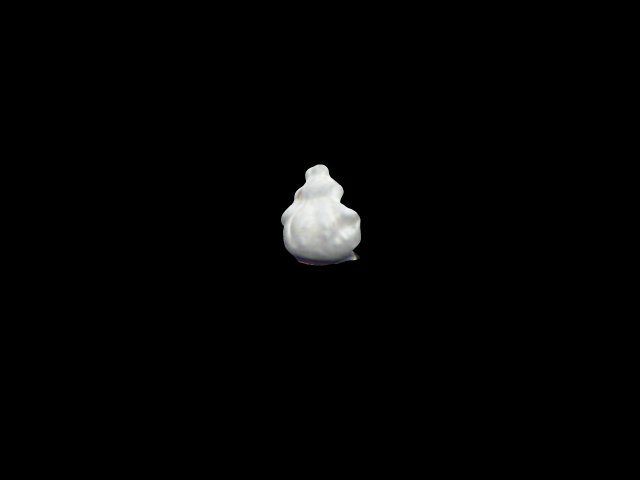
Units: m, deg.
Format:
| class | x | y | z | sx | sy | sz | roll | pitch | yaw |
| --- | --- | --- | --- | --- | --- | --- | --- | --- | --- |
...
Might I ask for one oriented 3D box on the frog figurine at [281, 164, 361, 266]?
| class | x | y | z | sx | sy | sz | roll | pitch | yaw |
| --- | --- | --- | --- | --- | --- | --- | --- | --- | --- |
| frog figurine | 0.003 | -0.043 | 0.850 | 0.138 | 0.158 | 0.124 | 9 | 15 | 35 |
